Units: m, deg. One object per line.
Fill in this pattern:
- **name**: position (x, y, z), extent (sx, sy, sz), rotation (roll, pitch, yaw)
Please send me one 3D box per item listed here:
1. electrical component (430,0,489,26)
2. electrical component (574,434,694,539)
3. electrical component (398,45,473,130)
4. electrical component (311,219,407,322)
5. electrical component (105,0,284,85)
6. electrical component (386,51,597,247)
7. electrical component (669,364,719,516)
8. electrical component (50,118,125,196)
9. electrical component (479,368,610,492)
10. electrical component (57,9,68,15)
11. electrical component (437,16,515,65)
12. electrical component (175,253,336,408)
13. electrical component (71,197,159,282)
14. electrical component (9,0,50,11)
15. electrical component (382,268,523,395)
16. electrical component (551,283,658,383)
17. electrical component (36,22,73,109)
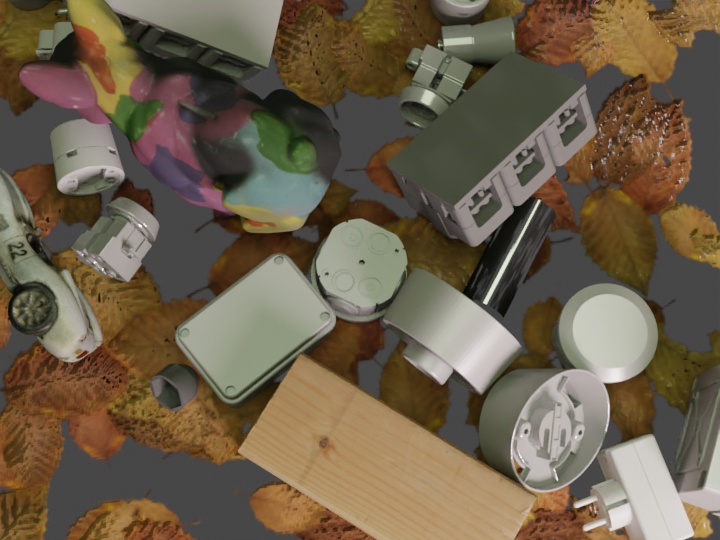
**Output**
- **electrical component**: position (0.089, -0.246, 0.950), extent (0.055, 0.047, 0.055), rotation (1, 77, -2)
- **electrical component**: position (0.208, 0.183, 0.853), extent (0.076, 0.047, 0.083), rotation (-19, 78, -7)
- **electrical component**: position (0.063, -0.155, 0.929), extent (0.066, 0.048, 0.055), rotation (26, 69, 3)
- **electrical component**: position (0.000, 0.000, 0.885), extent (0.080, 0.051, 0.080), rotation (1, 76, -3)
- **electrical component**: position (-0.147, -0.225, 0.897), extent (0.150, 0.062, 0.089), rotation (17, 75, -24)
- **electrical component**: position (0.112, -0.099, 0.895), extent (0.150, 0.061, 0.089), rotation (-43, 46, -11)
- **electrical component**: position (0.289, 0.131, 0.838), extent (0.056, 0.108, 0.108), rotation (18, 77, 5)
- **electrical component**: position (-0.229, -0.095, 0.897), extent (0.055, 0.055, 0.047), rotation (-15, 74, -6)
- **electrical component**: position (0.144, 0.123, 0.841), extent (0.099, 0.064, 0.099), rotation (-2, 93, -34)
- **electrical component**: position (-0.224, -0.237, 0.935), extent (0.079, 0.043, 0.077), rotation (-8, 77, -5)
- **electrical component**: position (0.101, -0.198, 0.943), extent (0.065, 0.044, 0.044), rotation (-4, 77, 2)
- **electrical component**: position (-0.083, 0.049, 0.867), extent (0.113, 0.057, 0.078), rotation (-38, 81, -11)
- **electrical component**: position (-0.197, -0.026, 0.882), extent (0.066, 0.048, 0.055), rotation (12, 61, 44)
- **electrical component**: position (-0.276, -0.267, 0.923), extent (0.079, 0.077, 0.043), rotation (-24, 78, -8)
- **electrical component**: position (0.067, 0.055, 0.849), extent (0.108, 0.108, 0.060), rotation (37, 84, 6)
- **electrical component**: position (0.198, 0.054, 0.881), extent (0.080, 0.051, 0.080), rotation (1, 77, -2)
- **electrical component**: position (-0.233, -0.172, 0.913), extent (0.078, 0.058, 0.057), rotation (0, 74, -2)
